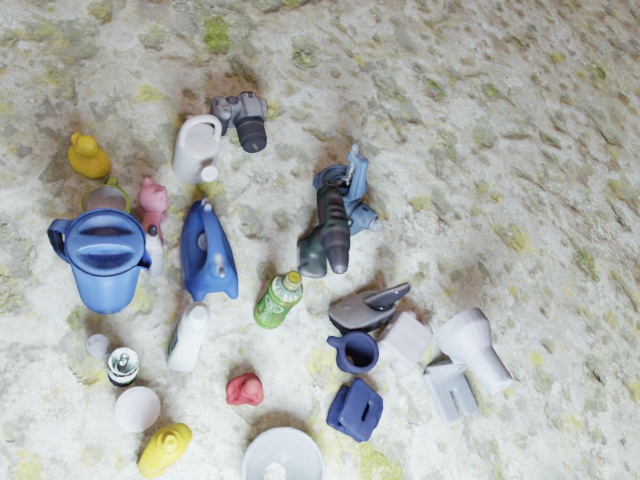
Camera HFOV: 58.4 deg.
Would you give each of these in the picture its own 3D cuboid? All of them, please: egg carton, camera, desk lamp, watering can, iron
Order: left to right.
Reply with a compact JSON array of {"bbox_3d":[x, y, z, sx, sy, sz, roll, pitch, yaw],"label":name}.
[{"bbox_3d":[-0.270,-0.210,1.291,0.101,0.194,0.173,-35,80,-31],"label":"watering can"},{"bbox_3d":[-0.238,-0.001,1.226,0.119,0.141,0.258,-6,67,-23],"label":"iron"},{"bbox_3d":[-0.189,-0.291,1.417,0.143,0.100,0.136,-7,67,-23],"label":"camera"},{"bbox_3d":[0.190,0.232,1.309,0.107,0.069,0.150,39,58,2],"label":"egg carton"},{"bbox_3d":[0.320,0.274,1.251,0.118,0.213,0.203,-14,70,-26],"label":"desk lamp"}]

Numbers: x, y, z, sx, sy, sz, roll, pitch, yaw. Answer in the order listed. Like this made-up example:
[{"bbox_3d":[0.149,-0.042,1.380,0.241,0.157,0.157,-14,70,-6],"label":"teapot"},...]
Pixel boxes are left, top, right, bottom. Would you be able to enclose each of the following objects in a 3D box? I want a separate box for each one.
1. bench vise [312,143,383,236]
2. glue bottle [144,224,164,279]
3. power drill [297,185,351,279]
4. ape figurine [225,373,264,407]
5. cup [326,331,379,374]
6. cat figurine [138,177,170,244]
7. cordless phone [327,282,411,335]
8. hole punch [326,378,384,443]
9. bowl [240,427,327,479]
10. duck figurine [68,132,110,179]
[{"bbox_3d":[0.090,-0.124,1.366,0.207,0.219,0.122,36,58,0],"label":"bench vise"},{"bbox_3d":[-0.343,0.014,1.161,0.037,0.173,0.078,-30,77,-30],"label":"glue bottle"},{"bbox_3d":[0.012,0.005,1.277,0.076,0.208,0.229,6,62,-17],"label":"power drill"},{"bbox_3d":[-0.143,0.296,1.138,0.078,0.092,0.076,39,58,2],"label":"ape figurine"},{"bbox_3d":[0.058,0.247,1.237,0.118,0.095,0.092,25,58,-7],"label":"cup"},{"bbox_3d":[-0.358,-0.064,1.228,0.067,0.117,0.128,7,62,-17],"label":"cat figurine"},{"bbox_3d":[0.110,0.142,1.257,0.148,0.185,0.094,-24,74,-28],"label":"cordless phone"},{"bbox_3d":[0.082,0.354,1.193,0.101,0.091,0.109,30,58,-3],"label":"hole punch"},{"bbox_3d":[-0.076,0.448,1.096,0.168,0.074,0.167,9,62,-16],"label":"bowl"},{"bbox_3d":[-0.506,-0.190,1.256,0.104,0.086,0.078,44,58,5],"label":"duck figurine"}]
